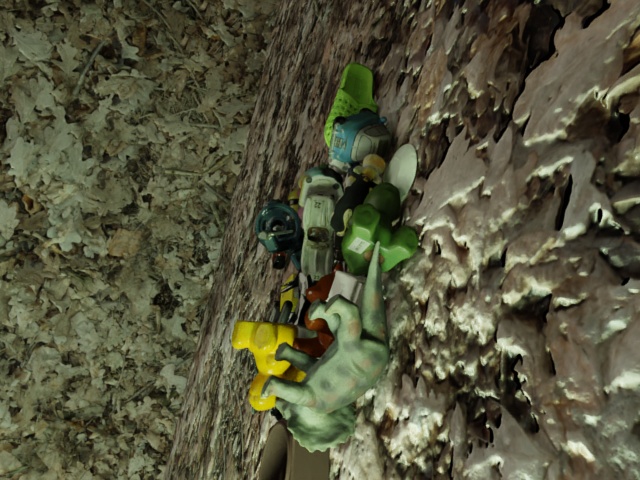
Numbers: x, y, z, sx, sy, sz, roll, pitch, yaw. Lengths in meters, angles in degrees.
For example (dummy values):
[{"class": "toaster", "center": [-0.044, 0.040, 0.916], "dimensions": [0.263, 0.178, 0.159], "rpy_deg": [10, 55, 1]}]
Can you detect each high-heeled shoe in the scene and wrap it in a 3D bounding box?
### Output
[{"class": "high-heeled shoe", "center": [-0.015, 0.175, 1.255], "dimensions": [0.145, 0.086, 0.249], "rpy_deg": [-27, 64, 21]}]

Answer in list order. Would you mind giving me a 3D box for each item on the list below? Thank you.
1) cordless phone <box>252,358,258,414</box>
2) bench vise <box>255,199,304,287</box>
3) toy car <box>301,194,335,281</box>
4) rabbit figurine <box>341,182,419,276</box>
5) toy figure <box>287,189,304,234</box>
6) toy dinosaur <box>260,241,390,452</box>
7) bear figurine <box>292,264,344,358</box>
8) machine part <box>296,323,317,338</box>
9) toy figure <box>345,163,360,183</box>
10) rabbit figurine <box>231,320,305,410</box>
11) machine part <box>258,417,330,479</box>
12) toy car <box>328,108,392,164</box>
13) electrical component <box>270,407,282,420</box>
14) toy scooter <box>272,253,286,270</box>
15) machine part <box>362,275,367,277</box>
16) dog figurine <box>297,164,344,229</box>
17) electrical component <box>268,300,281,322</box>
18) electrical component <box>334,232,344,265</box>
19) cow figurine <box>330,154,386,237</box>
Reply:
[{"class": "cordless phone", "center": [-0.154, 0.368, 1.452], "dimensions": [0.147, 0.089, 0.184], "rpy_deg": [-101, 26, -53]}, {"class": "bench vise", "center": [-0.090, 0.003, 1.315], "dimensions": [0.240, 0.129, 0.223], "rpy_deg": [-16, -92, -77]}, {"class": "toy car", "center": [-0.002, -0.004, 1.209], "dimensions": [0.056, 0.074, 0.201], "rpy_deg": [-60, -26, -73]}, {"class": "rabbit figurine", "center": [0.108, -0.021, 0.967], "dimensions": [0.159, 0.121, 0.170], "rpy_deg": [113, 178, -49]}, {"class": "toy figure", "center": [-0.057, -0.052, 1.475], "dimensions": [0.082, 0.089, 0.180], "rpy_deg": [-5, 69, 64]}, {"class": "toy dinosaur", "center": [0.039, 0.206, 0.909], "dimensions": [0.404, 0.192, 0.131], "rpy_deg": [-50, 15, 20]}, {"class": "bear figurine", "center": [0.007, 0.136, 1.078], "dimensions": [0.196, 0.132, 0.120], "rpy_deg": [-107, 34, -48]}, {"class": "machine part", "center": [-0.035, 0.273, 1.172], "dimensions": [0.079, 0.079, 0.243], "rpy_deg": [179, 104, -72]}, {"class": "toy figure", "center": [0.079, -0.100, 1.151], "dimensions": [0.064, 0.058, 0.154], "rpy_deg": [98, 178, -70]}, {"class": "rabbit figurine", "center": [-0.100, 0.249, 1.073], "dimensions": [0.122, 0.162, 0.173], "rpy_deg": [-7, 72, 33]}, {"class": "machine part", "center": [-0.057, 0.462, 1.075], "dimensions": [0.201, 0.087, 0.201], "rpy_deg": [128, 150, -50]}, {"class": "toy car", "center": [0.093, -0.205, 1.106], "dimensions": [0.103, 0.161, 0.109], "rpy_deg": [28, 119, 29]}, {"class": "electrical component", "center": [-0.079, 0.355, 1.270], "dimensions": [0.115, 0.058, 0.134], "rpy_deg": [-131, 58, -72]}, {"class": "toy scooter", "center": [-0.113, -0.012, 1.644], "dimensions": [0.135, 0.075, 0.183], "rpy_deg": [-98, 24, -53]}, {"class": "machine part", "center": [0.083, 0.036, 1.070], "dimensions": [0.084, 0.039, 0.139], "rpy_deg": [-43, 35, 50]}, {"class": "dog figurine", "center": [-0.007, -0.111, 1.325], "dimensions": [0.219, 0.108, 0.191], "rpy_deg": [-108, 16, -66]}, {"class": "electrical component", "center": [-0.118, 0.234, 1.496], "dimensions": [0.075, 0.048, 0.119], "rpy_deg": [-154, 79, -73]}, {"class": "electrical component", "center": [0.054, 0.007, 1.175], "dimensions": [0.078, 0.045, 0.102], "rpy_deg": [79, -164, -59]}, {"class": "cow figurine", "center": [0.072, -0.088, 1.046], "dimensions": [0.098, 0.068, 0.167], "rpy_deg": [-50, -16, -74]}]
